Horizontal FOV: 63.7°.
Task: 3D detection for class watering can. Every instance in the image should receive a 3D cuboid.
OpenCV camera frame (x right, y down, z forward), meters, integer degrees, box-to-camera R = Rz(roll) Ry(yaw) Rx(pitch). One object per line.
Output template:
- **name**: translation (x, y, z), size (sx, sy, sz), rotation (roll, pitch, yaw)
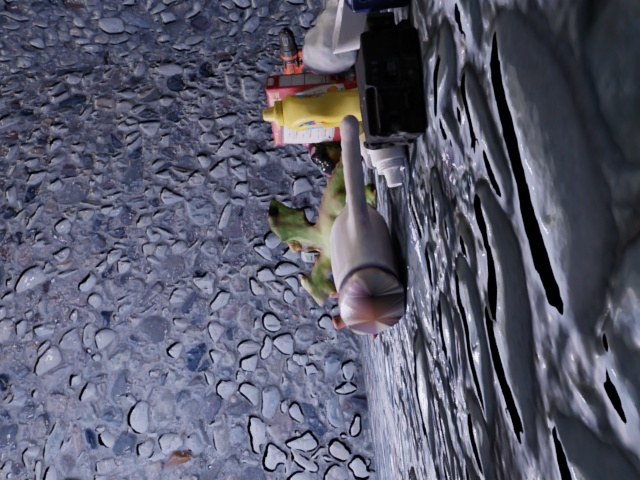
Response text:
- **watering can**: translation (0.064, 0.000, 0.803), size (0.230, 0.104, 0.339), rotation (-96, -3, -45)

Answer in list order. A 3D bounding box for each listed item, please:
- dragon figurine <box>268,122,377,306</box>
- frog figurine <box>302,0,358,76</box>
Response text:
- **dragon figurine**: translation (0.003, -0.056, 1.116), size (0.123, 0.242, 0.406), rotation (-71, -26, -77)
- **frog figurine**: translation (0.026, -0.442, 1.119), size (0.139, 0.123, 0.156), rotation (37, 133, 44)
